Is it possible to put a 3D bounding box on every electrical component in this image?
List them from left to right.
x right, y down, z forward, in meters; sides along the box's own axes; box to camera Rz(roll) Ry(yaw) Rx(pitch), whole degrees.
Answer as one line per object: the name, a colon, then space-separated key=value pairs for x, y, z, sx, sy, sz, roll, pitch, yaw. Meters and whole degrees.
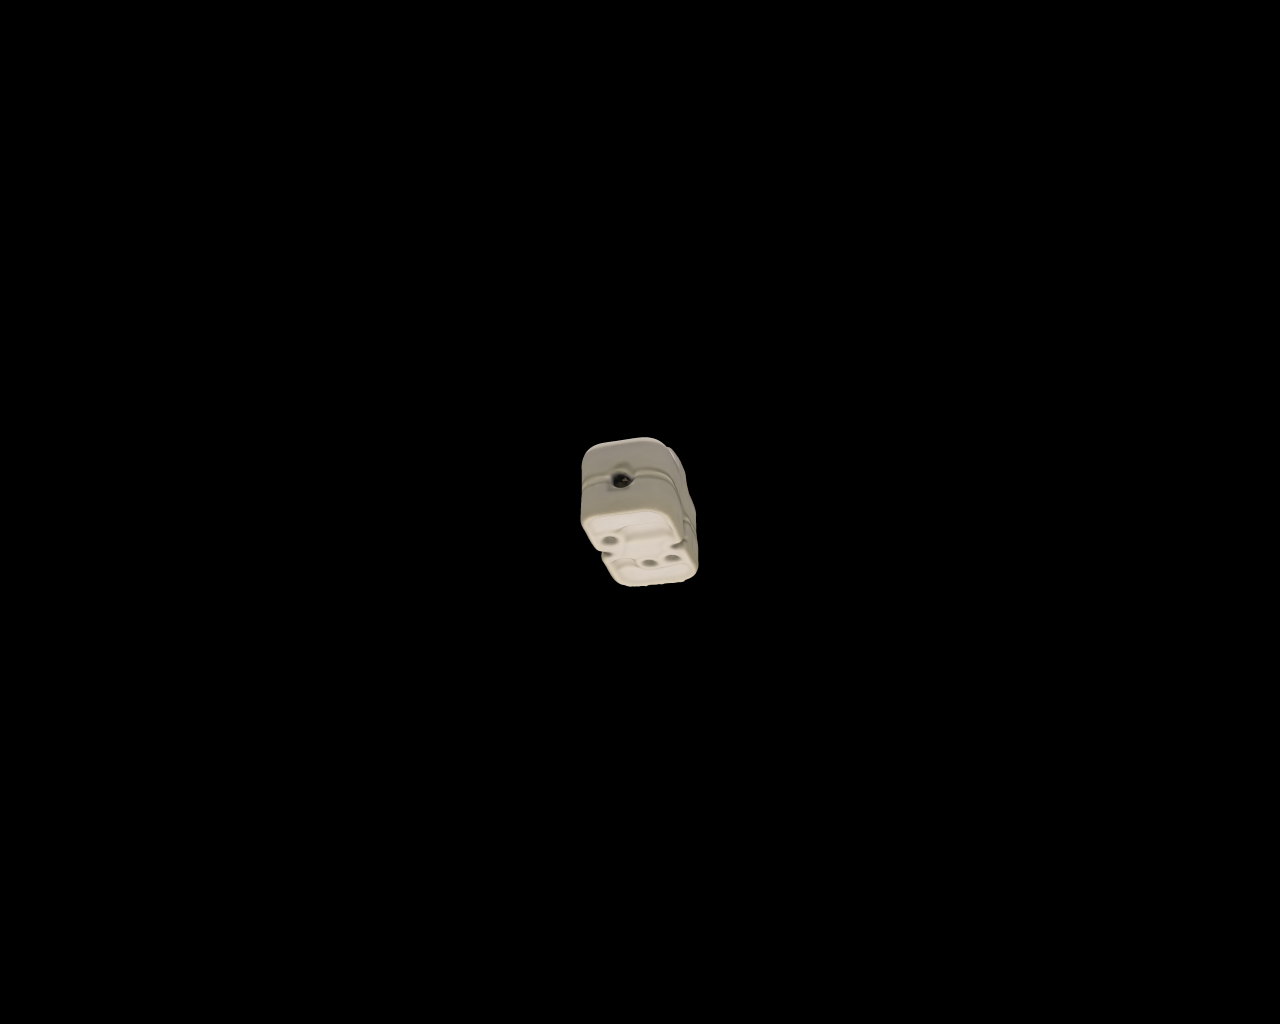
electrical component: x=0.001 y=-0.003 z=0.650 sx=0.054 sy=0.059 sz=0.095 roll=-8 pitch=-31 yaw=13
